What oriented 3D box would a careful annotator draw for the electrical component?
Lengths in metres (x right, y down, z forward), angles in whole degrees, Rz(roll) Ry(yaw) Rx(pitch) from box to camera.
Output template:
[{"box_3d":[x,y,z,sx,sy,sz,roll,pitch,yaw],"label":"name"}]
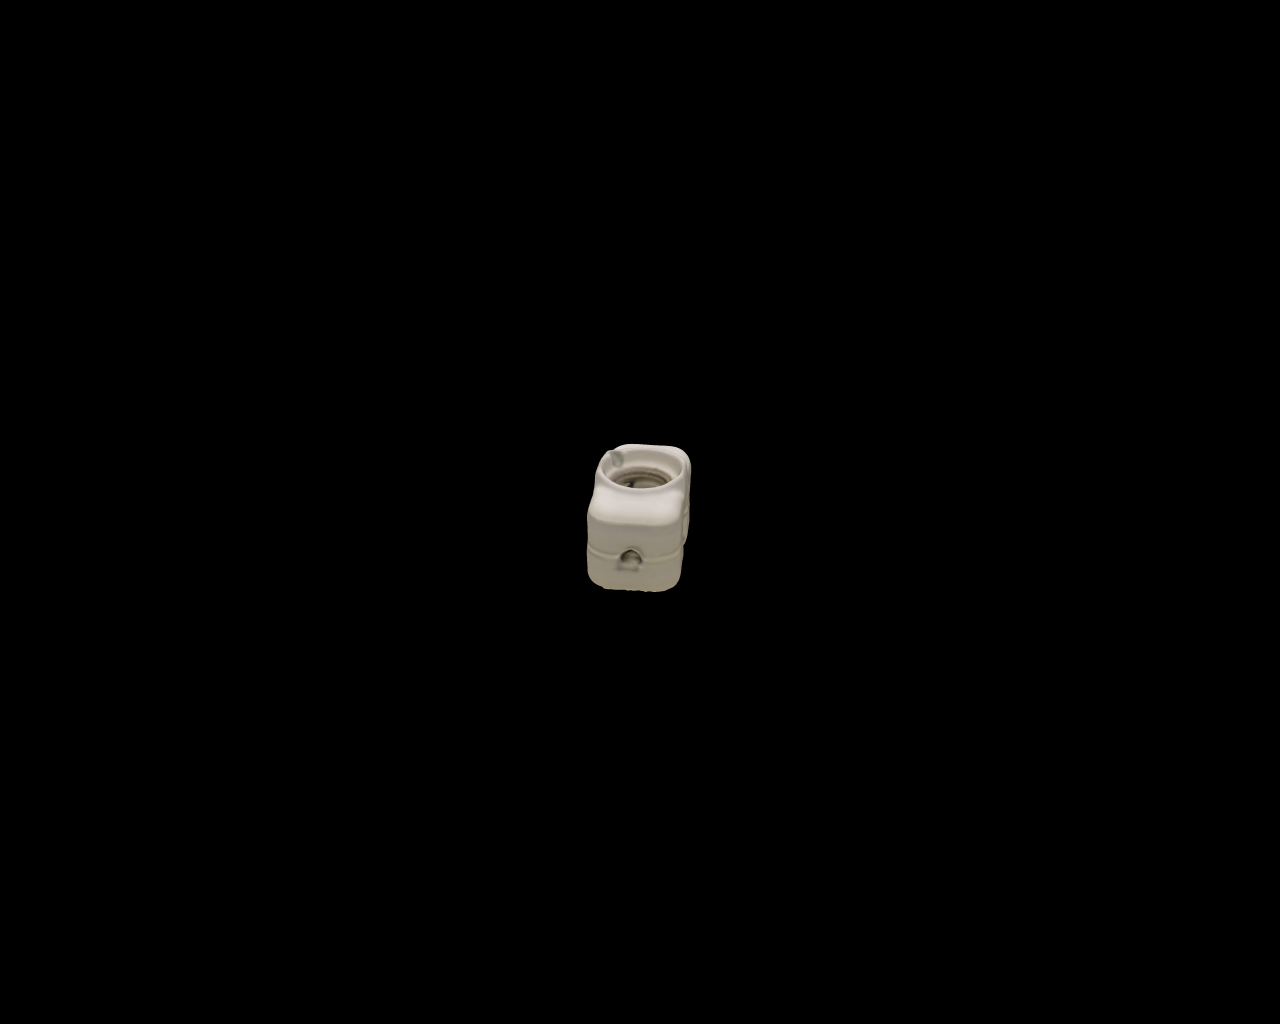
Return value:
[{"box_3d":[0.001,-0.003,0.650,0.054,0.059,0.095,4,30,7],"label":"electrical component"}]
